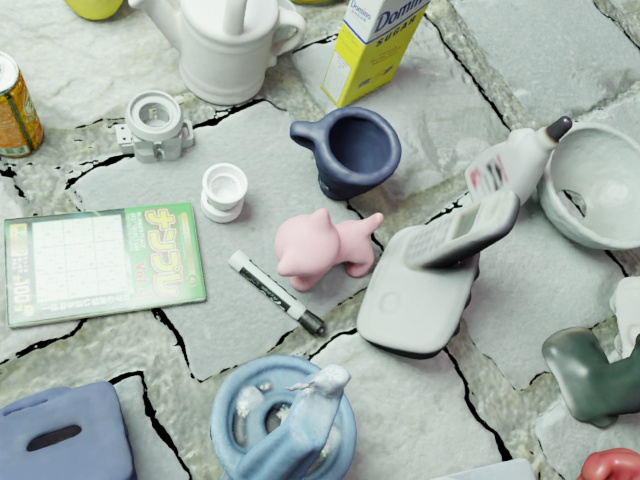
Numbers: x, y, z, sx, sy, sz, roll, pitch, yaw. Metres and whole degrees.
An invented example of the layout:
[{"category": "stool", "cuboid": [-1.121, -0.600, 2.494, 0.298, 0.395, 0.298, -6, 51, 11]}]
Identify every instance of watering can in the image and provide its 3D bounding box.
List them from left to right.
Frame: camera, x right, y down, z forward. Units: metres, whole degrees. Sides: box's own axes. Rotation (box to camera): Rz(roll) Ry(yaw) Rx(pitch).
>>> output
[{"category": "watering can", "cuboid": [-0.101, -0.234, 0.590, 0.173, 0.194, 0.101, -19, 74, -21]}]

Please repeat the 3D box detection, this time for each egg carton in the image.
[{"category": "egg carton", "cuboid": [0.386, 0.115, 0.648, 0.107, 0.069, 0.150, 8, 67, -12]}]

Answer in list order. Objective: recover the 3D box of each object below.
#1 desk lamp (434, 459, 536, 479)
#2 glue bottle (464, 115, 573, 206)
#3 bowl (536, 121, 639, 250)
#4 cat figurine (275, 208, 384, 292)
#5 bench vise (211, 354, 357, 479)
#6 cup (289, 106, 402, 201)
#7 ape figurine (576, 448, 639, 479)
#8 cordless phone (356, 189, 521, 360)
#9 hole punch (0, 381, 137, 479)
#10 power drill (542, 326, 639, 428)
[{"category": "desk lamp", "cuboid": [0.144, 0.237, 0.455, 0.203, 0.213, 0.118, -7, 71, -17]}, {"category": "glue bottle", "cuboid": [0.219, -0.085, 0.627, 0.037, 0.173, 0.078, -13, 72, -19]}, {"category": "bowl", "cuboid": [0.329, -0.055, 0.698, 0.168, 0.074, 0.167, 5, 67, -13]}, {"category": "cat figurine", "cuboid": [0.005, 0.002, 0.566, 0.128, 0.117, 0.067, -17, 74, -20]}, {"category": "bench vise", "cuboid": [-0.027, 0.176, 0.431, 0.121, 0.219, 0.207, 11, 66, -10]}, {"category": "cup", "cuboid": [0.018, -0.085, 0.617, 0.118, 0.095, 0.092, 15, 66, -8]}, {"category": "ape figurine", "cuboid": [0.310, 0.242, 0.564, 0.076, 0.092, 0.078, -29, 78, -23]}, {"category": "cordless phone", "cuboid": [0.114, 0.033, 0.545, 0.094, 0.185, 0.148, 25, 65, -4]}, {"category": "hole punch", "cuboid": [-0.210, 0.168, 0.457, 0.109, 0.091, 0.101, -16, 74, -20]}, {"category": "power drill", "cuboid": [0.315, 0.109, 0.555, 0.076, 0.208, 0.229, -17, 74, -20]}]
